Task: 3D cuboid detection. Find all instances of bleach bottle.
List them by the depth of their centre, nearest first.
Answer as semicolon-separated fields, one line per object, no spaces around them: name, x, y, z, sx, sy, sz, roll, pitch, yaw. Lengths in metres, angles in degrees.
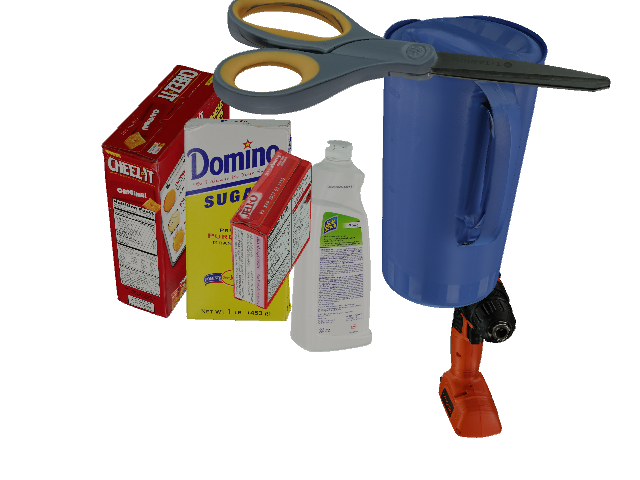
bleach bottle;0.020;0.005;1.283;0.102;0.251;0.068;-5;19;-29

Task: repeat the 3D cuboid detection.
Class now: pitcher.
pitcher;0.116;-0.060;0.919;0.145;0.243;0.149;18;36;24

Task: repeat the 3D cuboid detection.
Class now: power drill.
power drill;0.168;0.115;1.149;0.057;0.188;0.184;-2;24;-4

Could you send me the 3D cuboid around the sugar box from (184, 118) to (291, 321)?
sugar box;-0.073;-0.018;0.946;0.093;0.176;0.048;0;14;2

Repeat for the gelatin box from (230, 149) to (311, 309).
gelatin box;-0.034;-0.007;0.744;0.030;0.073;0.089;20;-36;14

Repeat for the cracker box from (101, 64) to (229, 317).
cracker box;-0.159;-0.052;1.133;0.072;0.214;0.164;16;43;14

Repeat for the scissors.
scissors;0.033;-0.081;0.536;0.202;0.096;0.016;21;-37;20
